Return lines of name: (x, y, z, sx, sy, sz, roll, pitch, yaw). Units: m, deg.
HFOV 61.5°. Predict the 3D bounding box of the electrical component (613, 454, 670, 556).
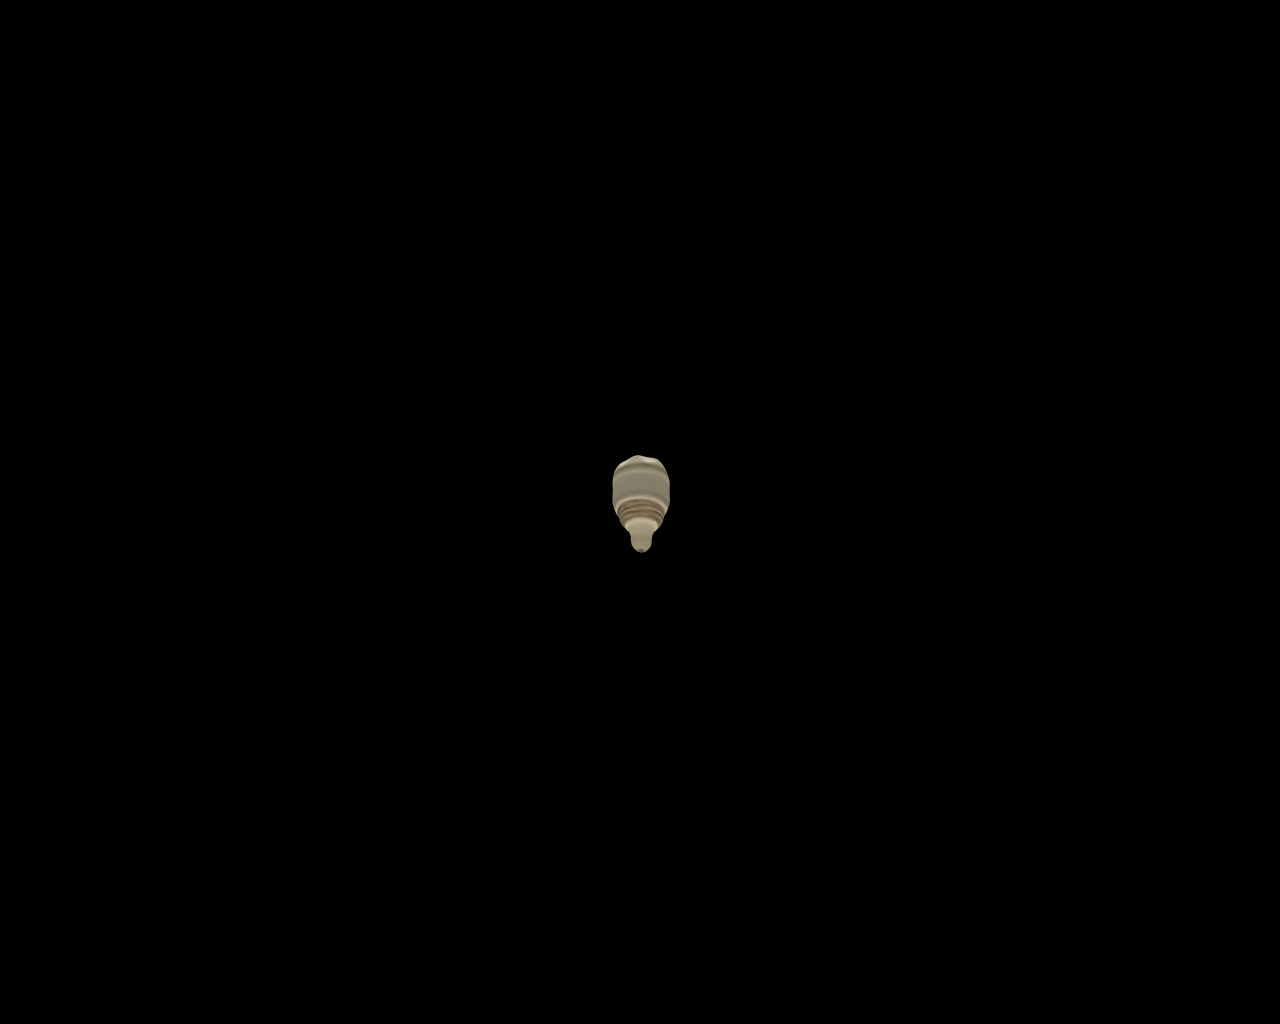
electrical component: (0.001, -0.003, 0.650, 0.035, 0.061, 0.035, 0, -32, 0)
